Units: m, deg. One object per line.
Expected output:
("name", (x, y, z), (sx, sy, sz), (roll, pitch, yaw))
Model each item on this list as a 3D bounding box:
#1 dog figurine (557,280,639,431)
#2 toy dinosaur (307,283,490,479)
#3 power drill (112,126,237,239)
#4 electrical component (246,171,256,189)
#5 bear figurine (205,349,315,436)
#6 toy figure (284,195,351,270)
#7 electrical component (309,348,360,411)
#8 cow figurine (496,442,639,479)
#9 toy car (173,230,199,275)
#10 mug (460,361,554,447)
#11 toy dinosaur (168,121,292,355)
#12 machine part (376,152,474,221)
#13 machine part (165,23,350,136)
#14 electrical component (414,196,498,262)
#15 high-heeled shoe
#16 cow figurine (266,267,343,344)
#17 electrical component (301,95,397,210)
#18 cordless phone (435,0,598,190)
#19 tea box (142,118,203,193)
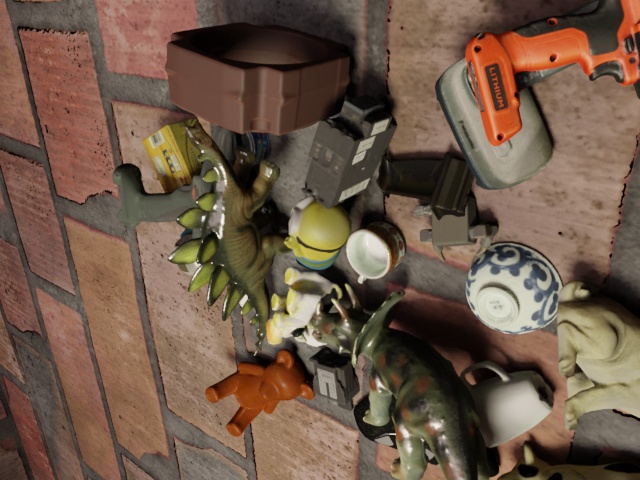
("dog figurine", (0.361, 0.125, 0.574), (0.191, 0.121, 0.172), (-6, 110, 28))
("toy dinosaur", (0.128, 0.198, 0.699), (0.405, 0.131, 0.191), (41, 145, 54))
("power drill", (-0.233, -0.086, 0.898), (0.207, 0.086, 0.231), (4, 109, 7))
("electrical component", (-0.126, -0.097, 0.924), (0.063, 0.021, 0.094), (55, 135, 6))
("bear figurine", (-0.111, 0.290, 1.030), (0.196, 0.132, 0.120), (-26, 96, 51))
("toy figure", (0.000, -0.006, 0.788), (0.089, 0.082, 0.180), (5, 158, 3))
("electrical component", (0.027, 0.255, 0.947), (0.075, 0.048, 0.119), (12, 116, 37))
("cow figurine", (0.321, 0.321, 0.688), (0.195, 0.127, 0.085), (-16, 101, 29))
("toy car", (-0.220, 0.020, 1.007), (0.162, 0.103, 0.109), (3, 111, 38))
("mug", (0.247, 0.208, 0.718), (0.107, 0.081, 0.109), (-37, 80, 34))
("toy dinosaur", (-0.126, 0.019, 0.856), (0.105, 0.198, 0.470), (29, 152, 37))
("machine part", (0.132, -0.073, 0.687), (0.139, 0.039, 0.084), (17, 91, 42))
("machine part", (-0.080, -0.214, 0.701), (0.202, 0.201, 0.087), (26, 128, 29))
("electrical component", (0.174, -0.015, 0.693), (0.102, 0.045, 0.078), (-14, 73, 41))
("high-heeled shoe", (0.165, 0.313, 0.865), (0.145, 0.086, 0.249), (32, 164, -21))
("cow figurine", (-0.030, 0.116, 0.885), (0.167, 0.098, 0.068), (119, 151, -45))
("electrical component", (0.041, -0.120, 0.704), (0.058, 0.115, 0.134), (34, 125, 19))
("cordless phone", (0.229, -0.148, 0.563), (0.184, 0.089, 0.146), (-25, 93, 26))
("tea box", (-0.242, -0.123, 0.979), (0.098, 0.068, 0.169), (-12, 104, 43))
